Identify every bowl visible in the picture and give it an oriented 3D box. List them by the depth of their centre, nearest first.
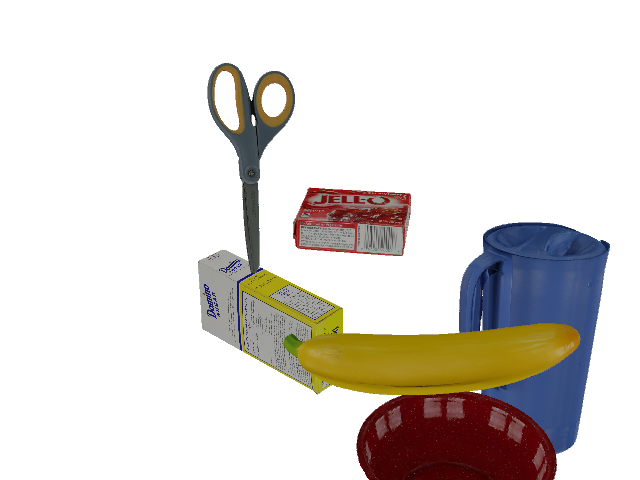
[{"bbox_3d":[0.109,0.191,0.878,0.162,0.055,0.162,1,29,-1],"label":"bowl"}]

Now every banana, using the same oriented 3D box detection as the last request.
[{"bbox_3d":[0.071,0.072,0.687,0.198,0.037,0.069,0,26,5],"label":"banana"}]

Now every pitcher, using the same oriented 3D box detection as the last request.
[{"bbox_3d":[0.229,0.109,1.170,0.149,0.243,0.145,5,18,12],"label":"pitcher"}]

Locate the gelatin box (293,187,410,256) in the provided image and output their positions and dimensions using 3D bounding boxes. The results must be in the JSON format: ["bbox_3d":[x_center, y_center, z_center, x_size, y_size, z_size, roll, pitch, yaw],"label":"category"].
[{"bbox_3d":[0.027,-0.017,0.871,0.089,0.030,0.073,4,23,8],"label":"gelatin box"}]

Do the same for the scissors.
[{"bbox_3d":[-0.053,-0.078,1.040,0.096,0.202,0.016,-20,8,-20],"label":"scissors"}]

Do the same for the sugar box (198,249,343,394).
[{"bbox_3d":[-0.054,0.083,1.130,0.176,0.093,0.048,27,40,37],"label":"sugar box"}]
